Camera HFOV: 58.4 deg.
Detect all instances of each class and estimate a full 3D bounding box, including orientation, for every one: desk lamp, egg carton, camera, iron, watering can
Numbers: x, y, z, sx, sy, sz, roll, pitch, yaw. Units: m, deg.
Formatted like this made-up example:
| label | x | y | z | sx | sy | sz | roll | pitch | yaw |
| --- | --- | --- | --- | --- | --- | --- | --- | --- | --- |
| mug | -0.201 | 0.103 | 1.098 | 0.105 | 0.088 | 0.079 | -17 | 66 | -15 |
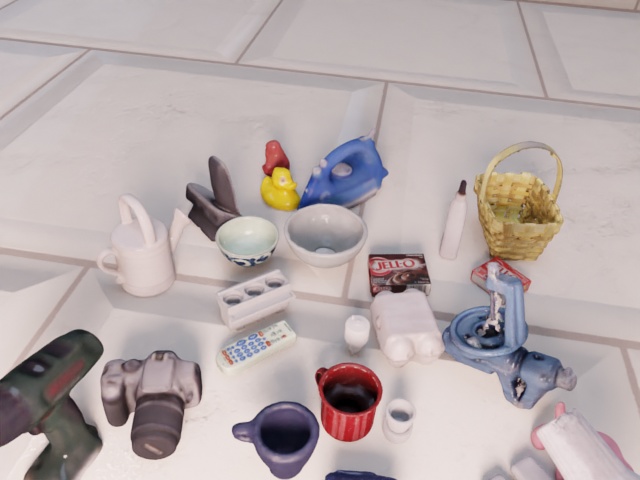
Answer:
| label | x | y | z | sx | sy | sz | roll | pitch | yaw |
| --- | --- | --- | --- | --- | --- | --- | --- | --- | --- |
| desk lamp | 0.307 | 0.313 | 0.679 | 0.118 | 0.214 | 0.202 | -19 | 44 | -24 |
| egg carton | 0.145 | 0.147 | 0.980 | 0.107 | 0.069 | 0.150 | -4 | 40 | -9 |
| camera | -0.247 | 0.235 | 0.822 | 0.143 | 0.101 | 0.136 | -1 | 40 | -5 |
| iron | 0.042 | -0.151 | 1.276 | 0.118 | 0.141 | 0.259 | 33 | 48 | 31 |
| watering can | -0.317 | -0.004 | 1.033 | 0.100 | 0.194 | 0.173 | 20 | 42 | 19 |

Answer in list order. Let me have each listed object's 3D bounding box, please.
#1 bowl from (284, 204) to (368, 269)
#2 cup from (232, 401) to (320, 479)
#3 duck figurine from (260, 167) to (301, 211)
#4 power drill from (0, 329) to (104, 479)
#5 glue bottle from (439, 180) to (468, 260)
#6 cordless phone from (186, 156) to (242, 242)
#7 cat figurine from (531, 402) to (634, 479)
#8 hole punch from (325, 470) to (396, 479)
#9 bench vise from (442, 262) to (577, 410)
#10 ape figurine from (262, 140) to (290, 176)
| label | x | y | z | sx | sy | sz | roll | pitch | yaw |
| --- | --- | --- | --- | --- | --- | --- | --- | --- | --- |
| bowl | 0.010 | 0.004 | 1.139 | 0.167 | 0.075 | 0.167 | 2 | 40 | -1 |
| cup | -0.060 | 0.283 | 0.782 | 0.117 | 0.095 | 0.091 | 3 | 40 | 0 |
| duck figurine | -0.089 | -0.124 | 1.278 | 0.104 | 0.086 | 0.078 | 31 | 47 | 30 |
| power drill | -0.353 | 0.236 | 0.730 | 0.075 | 0.208 | 0.230 | 13 | 41 | 12 |
| glue bottle | 0.271 | -0.047 | 1.141 | 0.037 | 0.173 | 0.078 | 10 | 40 | 8 |
| cordless phone | -0.216 | -0.106 | 1.169 | 0.094 | 0.185 | 0.147 | -30 | 50 | -33 |
| cat figurine | 0.362 | 0.285 | 0.792 | 0.067 | 0.118 | 0.127 | -10 | 41 | -15 |
| hole punch | 0.052 | 0.339 | 0.726 | 0.108 | 0.091 | 0.101 | 5 | 40 | 2 |
| bench vise | 0.299 | 0.139 | 0.882 | 0.207 | 0.220 | 0.122 | 17 | 42 | 16 |
| ape figurine | -0.109 | -0.197 | 1.360 | 0.076 | 0.092 | 0.078 | 16 | 41 | 15 |
